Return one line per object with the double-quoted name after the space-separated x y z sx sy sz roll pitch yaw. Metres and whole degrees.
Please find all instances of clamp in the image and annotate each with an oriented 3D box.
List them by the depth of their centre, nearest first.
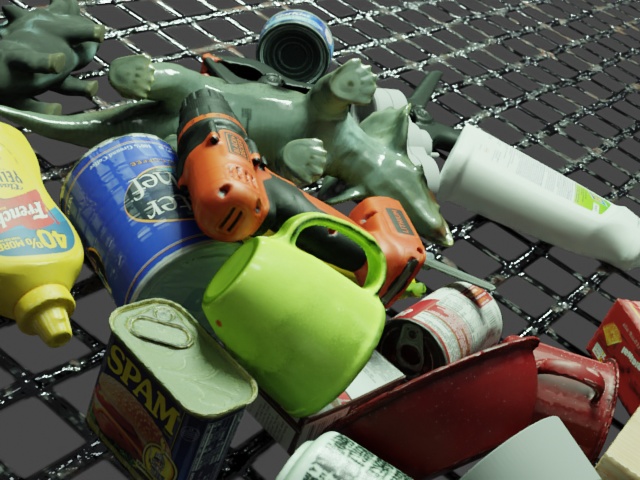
-0.044 -0.159 1.143 0.171 0.039 0.120 32 31 15 "clamp"
0.116 -0.124 1.193 0.209 0.036 0.165 -17 54 -42 "clamp"

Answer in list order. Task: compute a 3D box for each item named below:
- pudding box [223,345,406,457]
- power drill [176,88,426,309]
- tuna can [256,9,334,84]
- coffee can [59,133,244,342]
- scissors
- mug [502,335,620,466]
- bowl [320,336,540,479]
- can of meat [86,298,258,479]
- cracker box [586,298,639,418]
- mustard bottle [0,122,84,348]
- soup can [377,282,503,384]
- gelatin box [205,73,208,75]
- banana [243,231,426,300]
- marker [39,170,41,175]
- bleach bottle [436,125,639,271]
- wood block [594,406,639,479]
-0.007 0.098 0.772 0.090 0.039 0.113 41 34 28 "pudding box"
-0.021 -0.032 0.791 0.187 0.057 0.184 25 25 -24 "power drill"
-0.028 -0.211 1.189 0.086 0.086 0.033 19 33 -5 "tuna can"
-0.119 0.002 0.787 0.102 0.103 0.140 -4 40 -36 "coffee can"
0.094 0.016 0.919 0.202 0.016 0.096 20 10 42 "scissors"
0.169 0.116 0.789 0.081 0.117 0.093 18 65 2 "mug"
0.083 0.123 0.706 0.161 0.162 0.055 -9 69 -41 "bowl"
-0.096 0.101 0.666 0.057 0.084 0.102 -16 48 -46 "can of meat"
0.366 0.131 0.925 0.213 0.072 0.164 7 34 -23 "cracker box"
-0.222 -0.003 0.755 0.096 0.058 0.192 -4 51 -45 "mustard bottle"
0.093 0.078 0.838 0.068 0.069 0.102 36 33 21 "soup can"
-0.122 -0.132 1.062 0.073 0.030 0.089 -10 43 -41 "gelatin box"
-0.001 0.009 0.893 0.198 0.069 0.037 20 72 13 "banana"
-0.260 -0.034 0.834 0.020 0.020 0.121 30 32 12 "marker"
0.246 -0.030 1.108 0.251 0.068 0.102 27 32 3 "bleach bottle"
0.274 0.215 0.719 0.206 0.090 0.090 35 33 19 "wood block"
